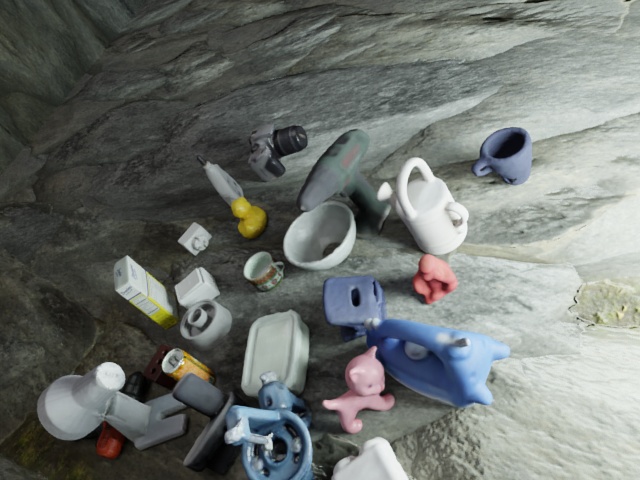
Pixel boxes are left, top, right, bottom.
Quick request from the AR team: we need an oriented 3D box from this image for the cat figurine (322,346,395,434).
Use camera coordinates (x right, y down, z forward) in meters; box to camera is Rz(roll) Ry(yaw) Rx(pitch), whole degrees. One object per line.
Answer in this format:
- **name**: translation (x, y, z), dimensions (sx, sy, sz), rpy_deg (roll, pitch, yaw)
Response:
- **cat figurine**: translation (0.060, 0.236, 0.918), dimensions (0.128, 0.118, 0.067), rpy_deg (-38, 41, 2)

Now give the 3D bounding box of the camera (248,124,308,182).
- **camera**: translation (-0.110, -0.244, 1.478), dimensions (0.136, 0.101, 0.143), rpy_deg (-13, 48, 27)

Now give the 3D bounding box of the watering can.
- **watering can**: translation (0.180, -0.066, 1.035), dimensions (0.172, 0.195, 0.101), rpy_deg (-9, 50, 31)

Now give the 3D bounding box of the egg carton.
- **egg carton**: translation (0.081, 0.367, 0.823), dimensions (0.107, 0.070, 0.150), rpy_deg (-37, 41, 3)

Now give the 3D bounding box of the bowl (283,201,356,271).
- **bowl**: translation (0.011, 0.004, 1.190), dimensions (0.167, 0.075, 0.167), rpy_deg (-20, 45, 22)

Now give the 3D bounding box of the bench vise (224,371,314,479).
- **bench vise**: translation (-0.093, 0.296, 0.899), dimensions (0.121, 0.220, 0.206), rpy_deg (-40, 41, 0)

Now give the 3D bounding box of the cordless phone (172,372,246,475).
- **cordless phone**: translation (-0.213, 0.316, 0.997), dimensions (0.093, 0.186, 0.148), rpy_deg (12, 63, 42)

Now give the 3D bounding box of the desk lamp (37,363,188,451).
- **desk lamp**: translation (-0.398, 0.319, 1.110), dimensions (0.203, 0.214, 0.118), rpy_deg (-25, 43, 17)

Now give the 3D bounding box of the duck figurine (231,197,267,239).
- **duck figurine**: translation (-0.179, -0.060, 1.378), dimensions (0.077, 0.086, 0.104), rpy_deg (-28, 43, 13)

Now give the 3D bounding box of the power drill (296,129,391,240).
- **power drill**: translation (0.056, -0.097, 1.144), dimensions (0.075, 0.209, 0.230), rpy_deg (3, 57, 38)

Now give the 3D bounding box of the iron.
- **iron**: translation (0.150, 0.165, 0.896), dimensions (0.257, 0.142, 0.119), rpy_deg (8, 60, 40)

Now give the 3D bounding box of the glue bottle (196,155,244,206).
- **glue bottle**: translation (-0.256, -0.156, 1.453), dimensions (0.037, 0.174, 0.078), rpy_deg (-29, 42, 12)

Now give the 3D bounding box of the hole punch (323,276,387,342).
- **hole punch**: translation (0.064, 0.114, 1.042), dimensions (0.101, 0.091, 0.108), rpy_deg (-23, 44, 19)

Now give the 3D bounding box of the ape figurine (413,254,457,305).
- **ape figurine**: translation (0.195, 0.059, 0.992), dimensions (0.077, 0.092, 0.076), rpy_deg (5, 58, 39)

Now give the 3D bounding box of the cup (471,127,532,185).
- **cup**: translation (0.341, -0.138, 1.056), dimensions (0.117, 0.095, 0.091), rpy_deg (-35, 41, 5)
